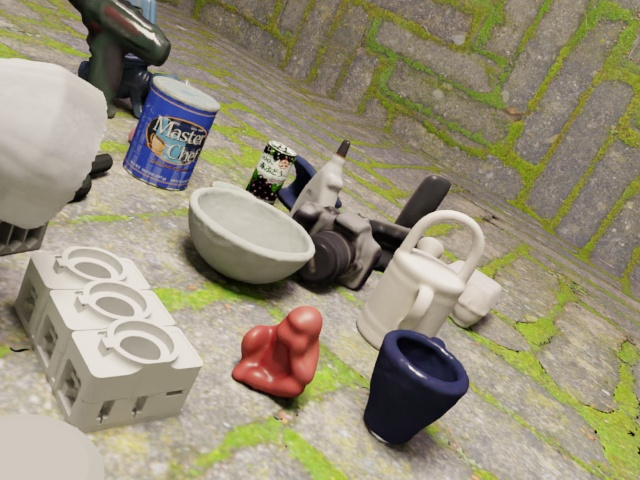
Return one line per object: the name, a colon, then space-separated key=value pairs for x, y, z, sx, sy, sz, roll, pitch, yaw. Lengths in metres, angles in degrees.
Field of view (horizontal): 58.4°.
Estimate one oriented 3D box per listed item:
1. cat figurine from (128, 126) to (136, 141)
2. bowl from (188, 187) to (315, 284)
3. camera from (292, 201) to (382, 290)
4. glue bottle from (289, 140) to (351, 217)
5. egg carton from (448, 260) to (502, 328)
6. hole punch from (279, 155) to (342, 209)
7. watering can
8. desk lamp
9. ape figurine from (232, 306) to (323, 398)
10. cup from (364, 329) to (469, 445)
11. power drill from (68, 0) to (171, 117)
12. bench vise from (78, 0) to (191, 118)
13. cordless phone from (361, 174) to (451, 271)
cat figurine: x=-0.242 y=-0.194 z=0.962 sx=0.128 sy=0.117 sz=0.067 roll=10 pitch=25 yaw=-40
bowl: x=-0.095 y=0.005 z=0.717 sx=0.167 sy=0.074 sz=0.167 roll=25 pitch=19 yaw=-9
camera: x=0.008 y=0.003 z=0.820 sx=0.143 sy=0.101 sz=0.137 roll=33 pitch=20 yaw=16
glue bottle: x=0.007 y=-0.084 z=0.930 sx=0.037 sy=0.173 sz=0.078 roll=13 pitch=24 yaw=-36
egg carton: x=0.243 y=0.089 z=0.964 sx=0.107 sy=0.069 sz=0.151 roll=35 pitch=20 yaw=20
hole punch: x=-0.013 y=-0.097 z=1.062 sx=0.101 sy=0.091 sz=0.108 roll=11 pitch=25 yaw=-40
watering can: x=0.132 y=0.046 z=0.734 sx=0.101 sy=0.194 sz=0.172 roll=20 pitch=20 yaw=-19
desk lamp: x=-0.275 y=-0.043 z=0.387 sx=0.204 sy=0.213 sz=0.117 roll=9 pitch=26 yaw=-42
ape figurine: x=-0.029 y=0.100 z=0.538 sx=0.076 sy=0.092 sz=0.077 roll=6 pitch=28 yaw=-46
cup: x=0.089 y=0.147 z=0.571 sx=0.091 sy=0.095 sz=0.118 roll=32 pitch=20 yaw=13
power drill: x=-0.384 y=-0.331 z=0.984 sx=0.230 sy=0.208 sz=0.075 roll=24 pitch=19 yaw=-11
bench vise: x=-0.332 y=-0.352 z=1.090 sx=0.208 sy=0.219 sz=0.121 roll=21 pitch=20 yaw=-19
cordless phone: x=0.128 y=-0.043 z=0.970 sx=0.148 sy=0.185 sz=0.094 roll=16 pitch=22 yaw=-30
